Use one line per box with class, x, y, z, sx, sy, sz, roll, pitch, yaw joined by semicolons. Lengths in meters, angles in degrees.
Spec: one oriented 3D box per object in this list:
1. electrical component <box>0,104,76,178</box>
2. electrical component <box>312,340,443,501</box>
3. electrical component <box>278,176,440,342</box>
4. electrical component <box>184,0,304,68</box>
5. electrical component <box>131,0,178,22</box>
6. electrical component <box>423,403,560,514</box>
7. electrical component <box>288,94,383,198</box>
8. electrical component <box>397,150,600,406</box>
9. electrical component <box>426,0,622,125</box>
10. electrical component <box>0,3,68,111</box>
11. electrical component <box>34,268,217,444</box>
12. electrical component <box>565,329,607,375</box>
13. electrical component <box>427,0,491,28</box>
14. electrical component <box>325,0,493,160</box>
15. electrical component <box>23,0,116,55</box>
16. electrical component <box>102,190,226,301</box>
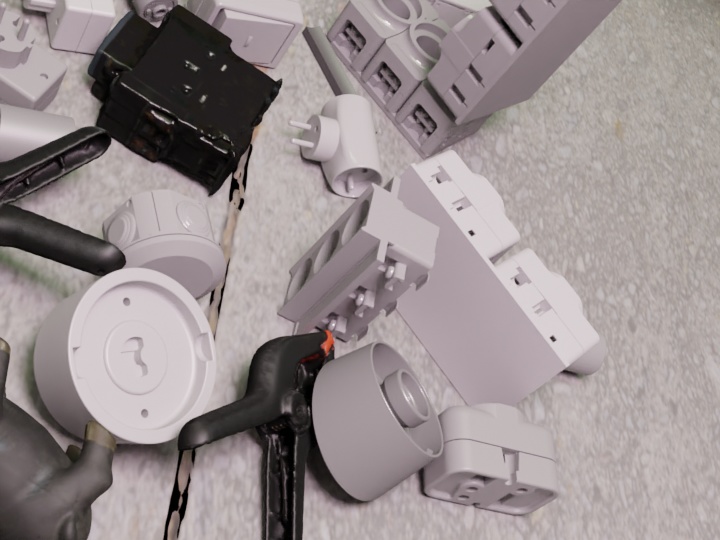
electrical component;-0.241;-0.091;0.737;0.081;0.043;0.043;8;55;-29
electrical component;0.012;0.101;0.743;0.099;0.064;0.099;51;19;-25
electrical component;0.000;0.000;0.777;0.063;0.121;0.078;28;48;-18
electrical component;-0.092;-0.211;0.907;0.096;0.061;0.061;6;56;-30
electrical component;-0.177;-0.238;0.886;0.044;0.044;0.065;-16;74;-40
electrical component;0.095;0.137;0.789;0.095;0.053;0.059;17;51;-23
electrical component;-0.023;-0.106;0.891;0.079;0.043;0.077;10;54;-28
electrical component;0.087;0.012;0.836;0.060;0.105;0.186;-27;77;-42
electrical component;0.146;-0.210;0.888;0.105;0.186;0.060;-25;75;-42
electrical component;-0.251;-0.155;0.753;0.083;0.075;0.047;34;46;-8
electrical component;-0.151;0.057;0.672;0.108;0.060;0.108;17;66;-43
electrical component;0.169;0.062;0.900;0.078;0.040;0.040;17;51;-23
electrical component;0.094;-0.255;1.061;0.096;0.061;0.061;14;53;-25
electrical component;0.053;-0.188;0.987;0.089;0.061;0.150;-31;79;-43
electrical component;-0.236;-0.216;0.826;0.076;0.047;0.083;2;58;-32
electrical component;-0.134;-0.012;0.727;0.080;0.080;0.051;4;52;-31
